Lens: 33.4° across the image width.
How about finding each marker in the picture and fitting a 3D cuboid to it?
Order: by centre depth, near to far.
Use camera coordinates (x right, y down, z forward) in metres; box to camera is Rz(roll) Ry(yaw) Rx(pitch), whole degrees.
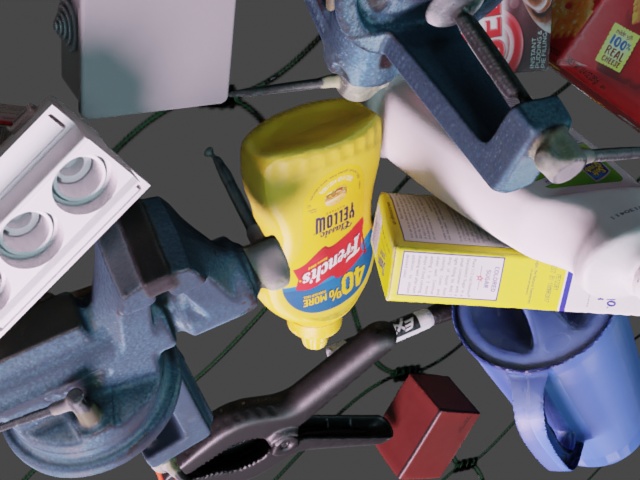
[{"bbox_3d":[0.062,0.074,0.870,0.121,0.020,0.020,-20,131,-20],"label":"marker"}]

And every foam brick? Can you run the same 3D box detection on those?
[{"bbox_3d":[0.092,0.164,0.935,0.052,0.051,0.078,11,116,-40],"label":"foam brick"}]

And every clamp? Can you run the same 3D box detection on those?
[{"bbox_3d":[-0.028,0.152,0.852,0.210,0.036,0.164,-24,143,-7],"label":"clamp"}]

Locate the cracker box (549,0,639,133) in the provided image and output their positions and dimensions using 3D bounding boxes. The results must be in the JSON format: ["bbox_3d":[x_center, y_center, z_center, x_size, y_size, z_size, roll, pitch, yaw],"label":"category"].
[{"bbox_3d":[0.255,-0.192,0.758,0.164,0.072,0.214,23,107,-42],"label":"cracker box"}]

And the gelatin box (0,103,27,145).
[{"bbox_3d":[-0.192,-0.041,0.608,0.089,0.030,0.073,1,120,-35],"label":"gelatin box"}]

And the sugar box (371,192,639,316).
[{"bbox_3d":[0.127,0.008,0.704,0.176,0.093,0.048,6,115,-6],"label":"sugar box"}]

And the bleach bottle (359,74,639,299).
[{"bbox_3d":[0.128,-0.035,0.666,0.102,0.251,0.068,-20,131,-20],"label":"bleach bottle"}]

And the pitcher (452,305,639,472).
[{"bbox_3d":[0.209,0.113,0.914,0.149,0.145,0.242,-41,138,-4],"label":"pitcher"}]

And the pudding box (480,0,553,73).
[{"bbox_3d":[0.104,-0.162,0.683,0.089,0.039,0.113,-9,106,-28],"label":"pudding box"}]

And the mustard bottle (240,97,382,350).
[{"bbox_3d":[-0.005,0.001,0.743,0.096,0.058,0.192,-26,134,-29],"label":"mustard bottle"}]
